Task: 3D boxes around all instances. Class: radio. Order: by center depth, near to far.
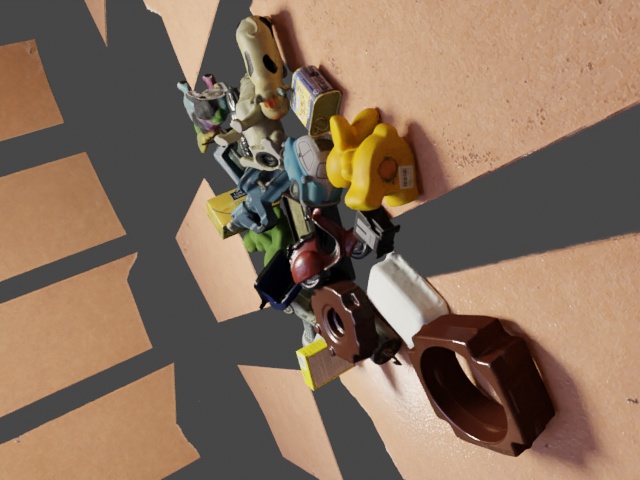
[{"bbox_3d":[-0.002,-0.004,1.183,0.131,0.073,0.229,26,138,57],"label":"radio"}]

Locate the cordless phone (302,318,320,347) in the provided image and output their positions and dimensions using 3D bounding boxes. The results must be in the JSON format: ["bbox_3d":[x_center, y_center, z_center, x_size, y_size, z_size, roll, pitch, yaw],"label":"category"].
[{"bbox_3d":[-0.001,0.211,1.364,0.147,0.089,0.184,27,138,56],"label":"cordless phone"}]

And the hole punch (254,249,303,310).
[{"bbox_3d":[-0.075,0.099,1.199,0.092,0.142,0.115,26,160,17],"label":"hole punch"}]

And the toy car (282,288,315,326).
[{"bbox_3d":[-0.011,0.167,1.279,0.202,0.073,0.056,33,135,-1],"label":"toy car"}]

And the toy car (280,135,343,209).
[{"bbox_3d":[-0.005,-0.147,1.032,0.103,0.109,0.162,-47,56,48],"label":"toy car"}]

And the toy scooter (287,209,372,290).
[{"bbox_3d":[0.001,0.009,1.070,0.135,0.184,0.075,53,-161,-11],"label":"toy scooter"}]

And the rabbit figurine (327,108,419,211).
[{"bbox_3d":[0.061,-0.126,0.875,0.173,0.122,0.162,12,118,63],"label":"rabbit figurine"}]

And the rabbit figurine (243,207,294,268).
[{"bbox_3d":[-0.101,0.013,1.349,0.159,0.121,0.170,-51,39,35],"label":"rabbit figurine"}]

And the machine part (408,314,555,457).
[{"bbox_3d":[0.247,0.219,0.842,0.201,0.087,0.201,-14,104,61],"label":"machine part"}]

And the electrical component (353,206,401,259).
[{"bbox_3d":[0.092,-0.033,0.991,0.119,0.048,0.074,51,152,27],"label":"electrical component"}]

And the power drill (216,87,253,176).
[{"bbox_3d":[-0.197,-0.251,1.365,0.207,0.086,0.232,-21,96,59],"label":"power drill"}]

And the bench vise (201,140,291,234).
[{"bbox_3d":[-0.171,-0.138,1.249,0.240,0.129,0.223,49,120,6],"label":"bench vise"}]

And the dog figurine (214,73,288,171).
[{"bbox_3d":[-0.110,-0.255,1.130,0.121,0.190,0.172,-13,135,44],"label":"dog figurine"}]

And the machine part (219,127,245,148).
[{"bbox_3d":[-0.162,-0.245,1.202,0.039,0.139,0.084,57,156,20],"label":"machine part"}]

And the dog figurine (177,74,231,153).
[{"bbox_3d":[-0.295,-0.326,1.459,0.192,0.108,0.219,44,153,35],"label":"dog figurine"}]

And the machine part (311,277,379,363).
[{"bbox_3d":[0.047,0.162,1.090,0.180,0.056,0.179,36,135,46],"label":"machine part"}]

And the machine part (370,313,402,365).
[{"bbox_3d":[0.095,0.185,1.161,0.243,0.079,0.079,44,149,39],"label":"machine part"}]

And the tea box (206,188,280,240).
[{"bbox_3d":[-0.200,-0.082,1.407,0.098,0.170,0.068,53,156,23],"label":"tea box"}]

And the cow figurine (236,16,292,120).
[{"bbox_3d":[-0.104,-0.326,1.025,0.127,0.086,0.194,-76,-29,-72],"label":"cow figurine"}]
